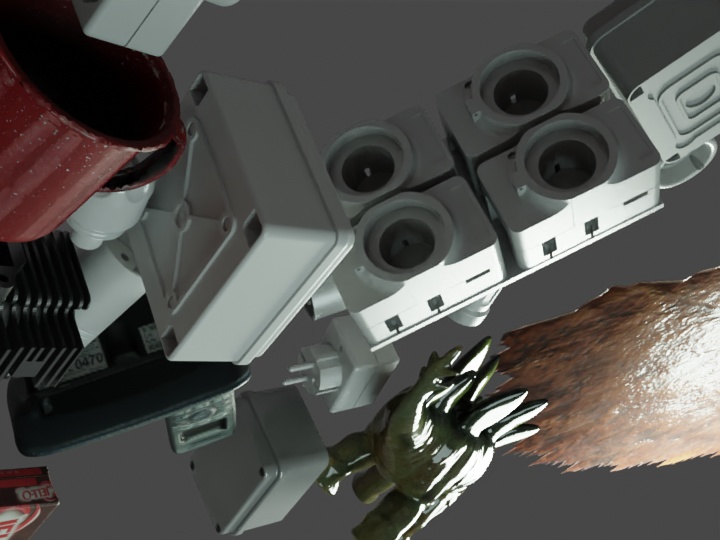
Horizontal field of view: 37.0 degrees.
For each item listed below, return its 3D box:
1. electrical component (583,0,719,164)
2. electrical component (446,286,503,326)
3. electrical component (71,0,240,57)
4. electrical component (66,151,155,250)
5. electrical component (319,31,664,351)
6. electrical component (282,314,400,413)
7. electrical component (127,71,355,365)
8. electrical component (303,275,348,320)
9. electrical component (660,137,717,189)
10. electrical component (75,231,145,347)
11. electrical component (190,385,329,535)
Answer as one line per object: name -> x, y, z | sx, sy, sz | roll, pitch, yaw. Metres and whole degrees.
electrical component -> 0.189, -0.123, 0.643 | 0.078, 0.057, 0.113 | -34, 151, 15
electrical component -> 0.086, 0.013, 0.806 | 0.040, 0.040, 0.046 | -1, 137, -38
electrical component -> -0.066, -0.130, 0.436 | 0.076, 0.047, 0.083 | 9, 137, -46
electrical component -> -0.131, -0.036, 0.544 | 0.043, 0.043, 0.062 | -4, 145, -35
electrical component -> 0.063, -0.049, 0.614 | 0.186, 0.105, 0.060 | -27, 151, 1
electrical component -> -0.022, 0.072, 0.807 | 0.077, 0.047, 0.065 | -9, 147, -28
electrical component -> -0.067, -0.025, 0.546 | 0.056, 0.108, 0.108 | 5, 139, -39
electrical component -> 0.000, 0.000, 0.709 | 0.081, 0.043, 0.043 | -19, 151, -13
electrical component -> 0.207, -0.088, 0.725 | 0.055, 0.047, 0.055 | -20, 151, -11
electrical component -> -0.152, 0.011, 0.605 | 0.081, 0.043, 0.043 | -39, 149, 23
electrical component -> -0.083, 0.153, 0.860 | 0.057, 0.078, 0.113 | -6, 146, -37
